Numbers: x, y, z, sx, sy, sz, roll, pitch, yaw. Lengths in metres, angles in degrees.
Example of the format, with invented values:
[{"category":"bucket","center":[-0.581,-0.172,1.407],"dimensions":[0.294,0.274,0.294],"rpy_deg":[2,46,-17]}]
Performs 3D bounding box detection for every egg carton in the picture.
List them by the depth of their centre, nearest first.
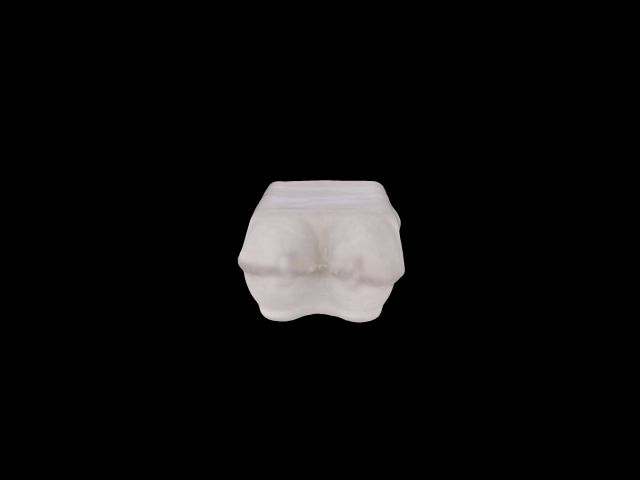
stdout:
[{"category":"egg carton","center":[0.004,0.001,0.400],"dimensions":[0.107,0.069,0.150],"rpy_deg":[0,17,0]}]
